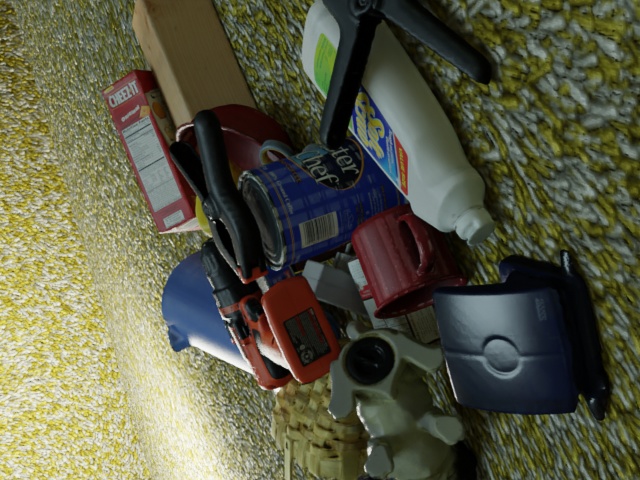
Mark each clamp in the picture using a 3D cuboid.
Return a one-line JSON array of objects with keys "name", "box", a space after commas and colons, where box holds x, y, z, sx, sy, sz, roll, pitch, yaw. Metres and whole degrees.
[{"name": "clamp", "box": [-0.102, -0.040, 1.057, 0.120, 0.039, 0.171, -3, 106, 71]}, {"name": "clamp", "box": [0.039, -0.187, 0.887, 0.165, 0.036, 0.210, -28, 75, 33]}]

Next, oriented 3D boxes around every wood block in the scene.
[{"name": "wood block", "box": [-0.162, -0.219, 1.383, 0.206, 0.090, 0.090, 66, 160, 8]}]

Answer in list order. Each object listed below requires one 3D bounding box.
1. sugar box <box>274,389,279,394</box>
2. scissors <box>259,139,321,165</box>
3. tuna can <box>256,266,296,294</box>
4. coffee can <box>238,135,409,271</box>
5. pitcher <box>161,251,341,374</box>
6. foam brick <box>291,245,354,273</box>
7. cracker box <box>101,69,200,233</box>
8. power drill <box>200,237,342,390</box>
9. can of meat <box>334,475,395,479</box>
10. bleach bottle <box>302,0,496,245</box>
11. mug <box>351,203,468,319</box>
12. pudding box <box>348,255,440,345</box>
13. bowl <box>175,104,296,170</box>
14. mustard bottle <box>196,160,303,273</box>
[{"name": "sugar box", "box": [-0.039, 0.170, 1.499, 0.093, 0.048, 0.176, 46, 148, 48]}, {"name": "scissors", "box": [-0.032, -0.056, 1.238, 0.096, 0.016, 0.202, 22, 149, 1]}, {"name": "tuna can", "box": [-0.057, 0.041, 1.210, 0.086, 0.033, 0.086, 52, 160, 28]}, {"name": "coffee can", "box": [0.004, -0.041, 1.049, 0.103, 0.140, 0.103, 53, 155, 39]}, {"name": "pitcher", "box": [-0.081, 0.097, 1.375, 0.243, 0.144, 0.149, 22, 115, 46]}, {"name": "foam brick", "box": [-0.008, 0.001, 1.213, 0.053, 0.078, 0.051, 70, 162, 0]}, {"name": "cracker box", "box": [-0.192, -0.119, 1.457, 0.164, 0.072, 0.214, -10, -104, -64]}, {"name": "power drill", "box": [-0.056, 0.077, 1.124, 0.184, 0.057, 0.188, 63, 160, -8]}, {"name": "can of meat", "box": [0.053, 0.335, 1.359, 0.057, 0.083, 0.102, 51, 153, 42]}, {"name": "bleach bottle", "box": [0.073, -0.102, 0.931, 0.251, 0.068, 0.103, 56, 156, 27]}, {"name": "mug", "box": [0.080, 0.014, 0.977, 0.117, 0.093, 0.081, 102, 148, -70]}, {"name": "pudding box", "box": [0.078, 0.059, 1.103, 0.113, 0.039, 0.090, 67, 157, 1]}, {"name": "bowl", "box": [-0.089, -0.114, 1.276, 0.162, 0.055, 0.162, 21, 159, 8]}, {"name": "mustard bottle", "box": [-0.069, -0.010, 1.291, 0.191, 0.058, 0.096, 39, -141, -42]}]
